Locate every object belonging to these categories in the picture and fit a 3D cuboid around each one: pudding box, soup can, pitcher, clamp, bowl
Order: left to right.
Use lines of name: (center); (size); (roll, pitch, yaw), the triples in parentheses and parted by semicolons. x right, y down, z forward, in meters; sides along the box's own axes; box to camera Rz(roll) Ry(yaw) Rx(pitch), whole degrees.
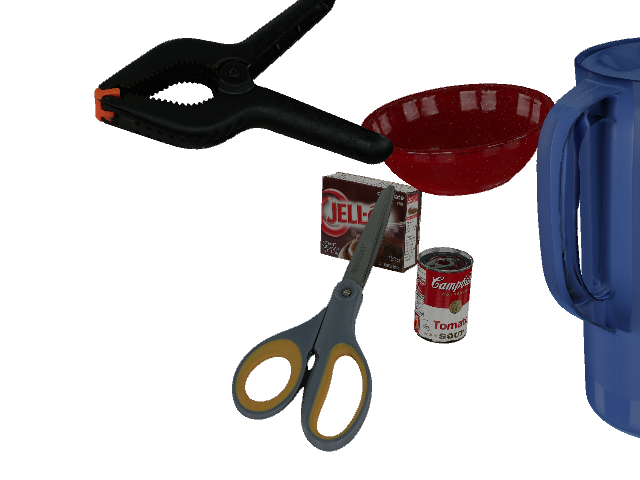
clamp: (-0.056, -0.105, 0.779); (0.209, 0.165, 0.036); (-16, -29, -18)
pudding box: (0.054, -0.022, 1.166); (0.114, 0.090, 0.039); (12, 21, 32)
soup can: (0.152, 0.068, 1.328); (0.068, 0.102, 0.068); (1, 24, -1)
bowl: (0.118, -0.081, 0.897); (0.162, 0.055, 0.162); (-9, 25, 4)
pitcher: (0.213, 0.001, 0.658); (0.149, 0.243, 0.144); (3, 22, 16)

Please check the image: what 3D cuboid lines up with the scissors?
scissors: (-0.002, 0.043, 0.691); (0.096, 0.201, 0.016); (-1, -38, 9)
